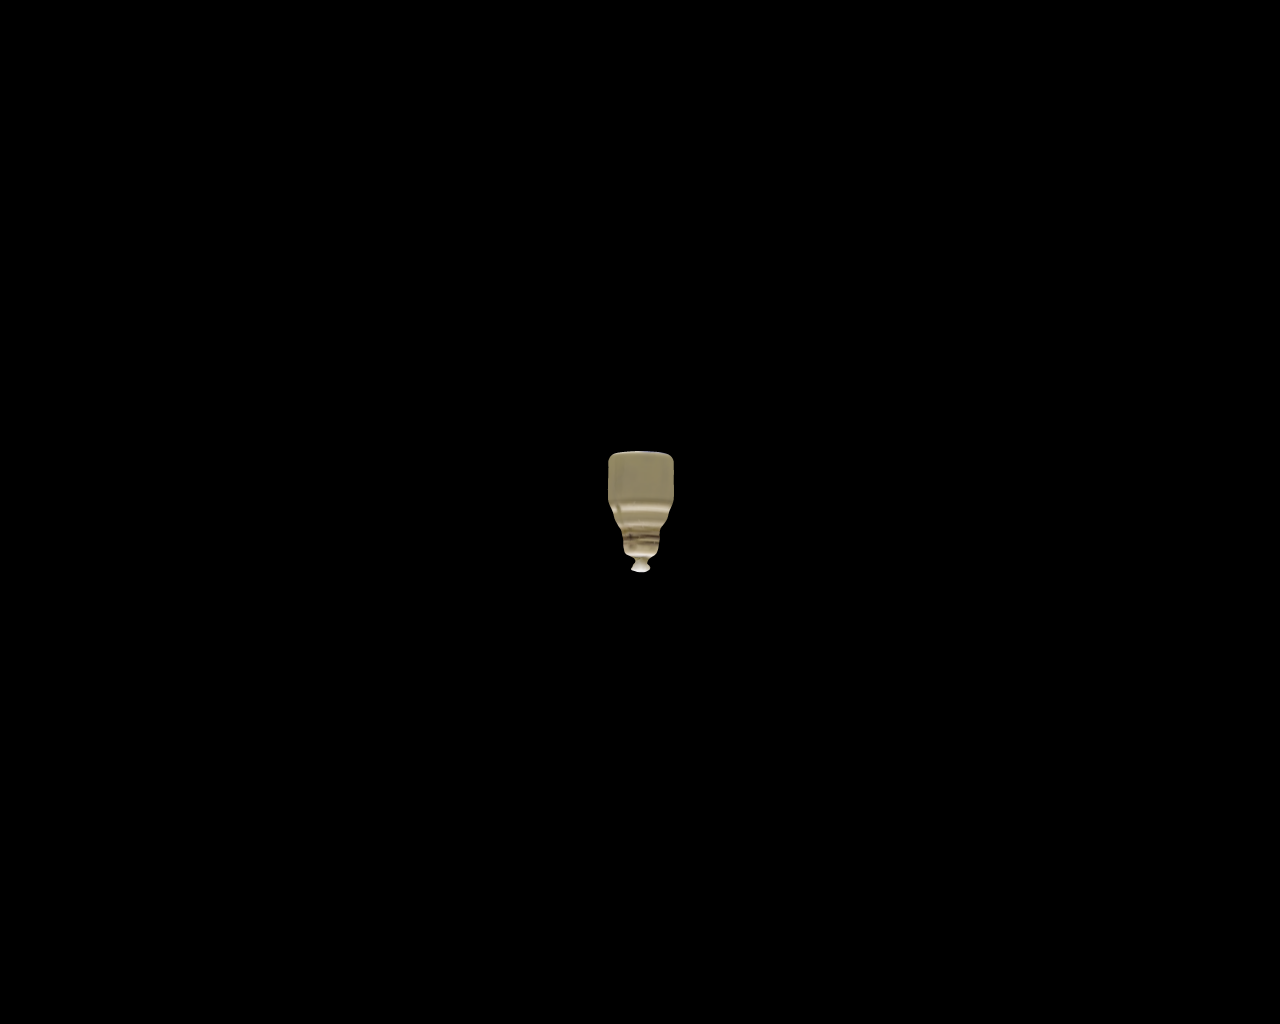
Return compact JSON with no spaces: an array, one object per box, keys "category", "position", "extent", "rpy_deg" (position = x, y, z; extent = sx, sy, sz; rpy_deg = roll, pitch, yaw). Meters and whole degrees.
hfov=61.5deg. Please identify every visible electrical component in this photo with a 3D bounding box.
[{"category":"electrical component","position":[0.001,-0.003,0.650],"extent":[0.040,0.078,0.040],"rpy_deg":[0,-5,0]}]
